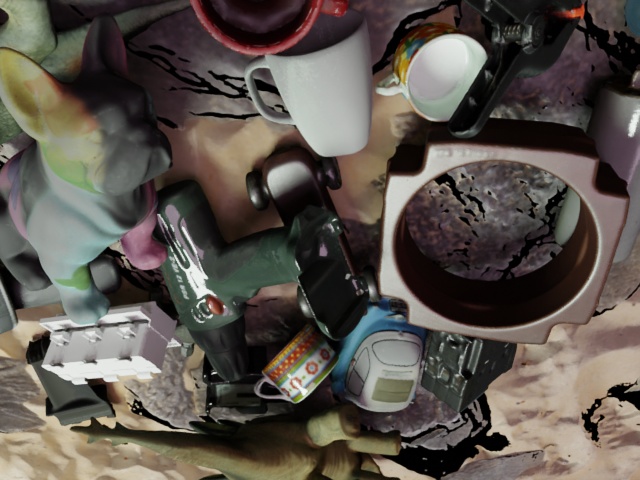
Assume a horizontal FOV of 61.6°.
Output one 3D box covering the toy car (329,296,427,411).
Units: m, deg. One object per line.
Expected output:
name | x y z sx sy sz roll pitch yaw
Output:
toy car | 0.074 0.140 0.614 0.109 0.103 0.161 8 123 -13

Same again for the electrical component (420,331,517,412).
electrical component | 0.176 0.128 0.615 0.115 0.058 0.134 -23 130 -33

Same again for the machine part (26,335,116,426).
machine part | -0.296 0.168 0.626 0.084 0.039 0.138 -6 125 3

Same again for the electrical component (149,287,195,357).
electrical component | -0.164 0.093 0.602 0.063 0.021 0.093 3 123 -9

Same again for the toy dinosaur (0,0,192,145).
toy dinosaur | -0.308 -0.122 0.396 0.405 0.131 0.192 4 140 -18

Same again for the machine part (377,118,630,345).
machine part | 0.159 -0.009 0.505 0.202 0.087 0.200 8 121 13

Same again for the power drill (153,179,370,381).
power drill | -0.060 0.047 0.509 0.207 0.086 0.231 -2 118 41

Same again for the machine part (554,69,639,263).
machine part | 0.288 -0.066 0.521 0.079 0.079 0.242 -1 122 -6

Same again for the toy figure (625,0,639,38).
toy figure | 0.338 -0.209 0.445 0.154 0.064 0.057 -16 86 -2

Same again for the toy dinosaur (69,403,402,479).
toy dinosaur | -0.042 0.243 0.602 0.199 0.105 0.470 -10 149 26

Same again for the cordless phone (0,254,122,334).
cordless phone | -0.297 0.020 0.517 0.184 0.089 0.146 -10 123 -14

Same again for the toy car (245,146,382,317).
toy car | -0.001 -0.002 0.541 0.089 0.053 0.201 -18 119 11

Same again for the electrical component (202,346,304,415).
electrical component | -0.080 0.168 0.645 0.119 0.048 0.074 -3 124 -6

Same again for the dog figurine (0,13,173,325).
dog figurine | -0.188 -0.058 0.399 0.192 0.108 0.219 30 136 20

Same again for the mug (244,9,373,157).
mug | -0.003 -0.122 0.451 0.110 0.081 0.107 -11 131 13
